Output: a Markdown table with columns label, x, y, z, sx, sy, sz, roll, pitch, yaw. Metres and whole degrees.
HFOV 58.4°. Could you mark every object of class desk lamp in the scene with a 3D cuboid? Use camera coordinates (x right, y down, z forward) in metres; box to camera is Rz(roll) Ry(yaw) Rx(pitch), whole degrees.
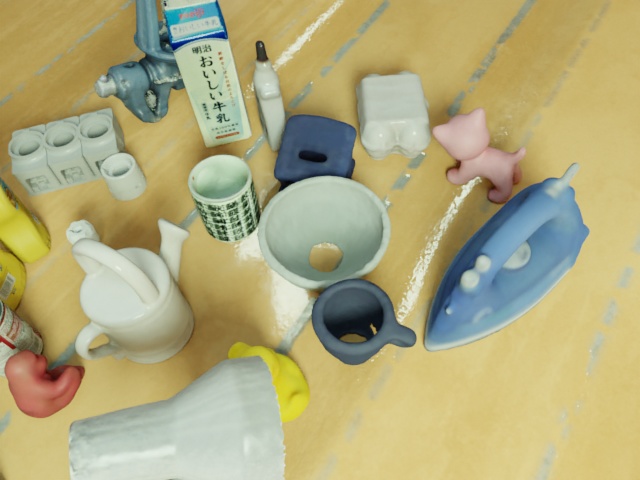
| label | x | y | z | sx | sy | sz | roll | pitch | yaw |
| --- | --- | --- | --- | --- | --- | --- | --- | --- | --- |
| desk lamp | -0.126 | 0.202 | 0.532 | 0.203 | 0.214 | 0.117 | -14 | 57 | -5 |

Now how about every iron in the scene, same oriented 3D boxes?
| label | x | y | z | sx | sy | sz | roll | pitch | yaw |
| --- | --- | --- | --- | --- | --- | --- | --- | --- | --- |
| iron | 0.217 | 0.019 | 0.672 | 0.259 | 0.141 | 0.118 | -40 | 63 | -20 |

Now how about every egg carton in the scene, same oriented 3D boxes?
| label | x | y | z | sx | sy | sz | roll | pitch | yaw |
| --- | --- | --- | --- | --- | --- | --- | --- | --- | --- |
| egg carton | 0.110 | -0.188 | 0.858 | 0.107 | 0.069 | 0.150 | -5 | 57 | 1 |

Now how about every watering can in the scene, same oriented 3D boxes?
| label | x | y | z | sx | sy | sz | roll | pitch | yaw |
| --- | --- | --- | --- | --- | --- | --- | --- | --- | --- |
| watering can | -0.213 | 0.052 | 0.648 | 0.100 | 0.194 | 0.173 | 6 | 57 | 8 |

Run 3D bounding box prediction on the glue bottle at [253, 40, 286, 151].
| label | x | y | z | sx | sy | sz | roll | pitch | yaw |
| --- | --- | --- | --- | --- | --- | --- | --- | --- | --- |
| glue bottle | -0.074 | -0.212 | 0.824 | 0.037 | 0.173 | 0.078 | -17 | 57 | -7 |

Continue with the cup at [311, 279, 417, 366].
| label | x | y | z | sx | sy | sz | roll | pitch | yaw |
| --- | --- | --- | --- | --- | --- | --- | --- | --- | --- |
| cup | 0.051 | 0.108 | 0.653 | 0.117 | 0.095 | 0.092 | 17 | 59 | 14 |

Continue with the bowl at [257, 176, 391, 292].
| label | x | y | z | sx | sy | sz | roll | pitch | yaw |
| --- | --- | --- | --- | --- | --- | --- | --- | --- | --- |
| bowl | 0.007 | 0.003 | 0.737 | 0.167 | 0.075 | 0.167 | -2 | 57 | 3 |

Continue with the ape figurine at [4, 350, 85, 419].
| label | x | y | z | sx | sy | sz | roll | pitch | yaw |
| --- | --- | --- | --- | --- | --- | --- | --- | --- | --- |
| ape figurine | -0.320 | 0.155 | 0.648 | 0.077 | 0.092 | 0.076 | 22 | 61 | 17 |

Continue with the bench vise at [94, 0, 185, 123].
| label | x | y | z | sx | sy | sz | roll | pitch | yaw |
| --- | --- | --- | --- | --- | --- | --- | --- | --- | --- |
| bench vise | -0.244 | -0.293 | 0.861 | 0.121 | 0.220 | 0.208 | 22 | 61 | 17 |

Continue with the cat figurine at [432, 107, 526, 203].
| label | x | y | z | sx | sy | sz | roll | pitch | yaw |
| --- | --- | --- | --- | --- | --- | --- | --- | --- | --- |
| cat figurine | 0.218 | -0.125 | 0.780 | 0.127 | 0.118 | 0.067 | 24 | 62 | 18 |

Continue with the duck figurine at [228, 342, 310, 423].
| label | x | y | z | sx | sy | sz | roll | pitch | yaw |
| --- | --- | --- | --- | --- | --- | --- | --- | --- | --- |
| duck figurine | -0.060 | 0.152 | 0.637 | 0.104 | 0.086 | 0.078 | 31 | 64 | 22 |

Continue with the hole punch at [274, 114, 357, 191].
| label | x | y | z | sx | sy | sz | roll | pitch | yaw |
| --- | --- | --- | --- | --- | --- | --- | --- | --- | --- |
| hole punch | -0.004 | -0.111 | 0.802 | 0.108 | 0.091 | 0.101 | 12 | 58 | 12 |
